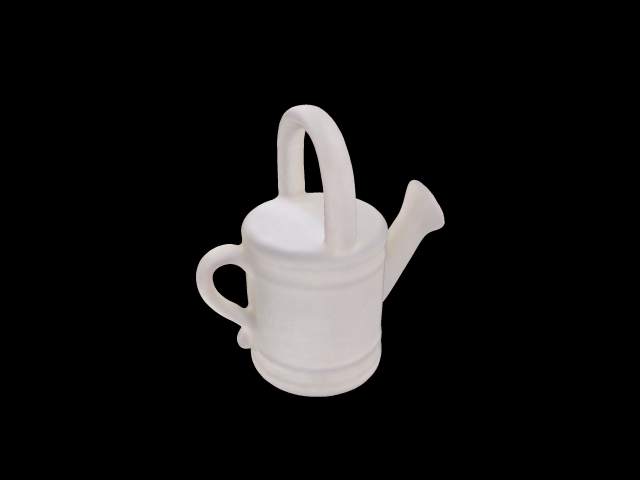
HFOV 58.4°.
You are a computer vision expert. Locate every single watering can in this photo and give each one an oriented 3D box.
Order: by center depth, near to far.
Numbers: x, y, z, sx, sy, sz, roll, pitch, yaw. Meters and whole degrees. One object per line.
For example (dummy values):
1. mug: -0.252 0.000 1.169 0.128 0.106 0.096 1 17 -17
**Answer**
1. watering can: 0.003 0.000 0.402 0.173 0.194 0.100 -25 38 -37
